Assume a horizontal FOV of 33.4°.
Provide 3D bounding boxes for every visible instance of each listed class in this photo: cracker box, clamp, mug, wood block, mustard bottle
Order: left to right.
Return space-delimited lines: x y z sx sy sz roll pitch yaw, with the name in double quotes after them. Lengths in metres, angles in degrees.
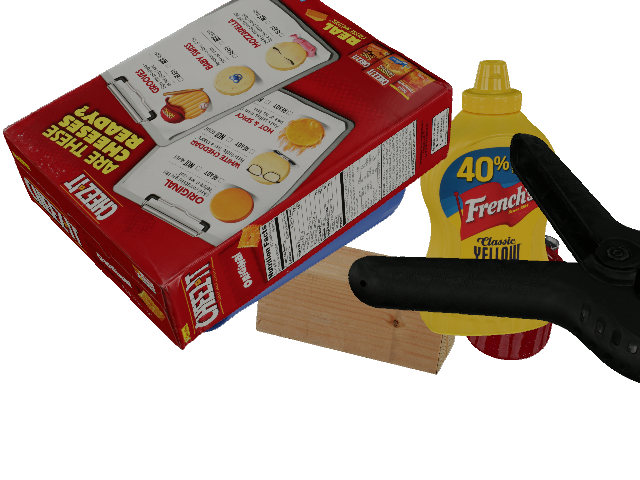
-0.052 -0.057 0.645 0.213 0.072 0.164 -36 56 -22 "cracker box"
0.043 0.067 1.166 0.206 0.091 0.090 13 22 16 "wood block"
0.119 -0.030 0.754 0.096 0.192 0.058 -3 16 -6 "mustard bottle"
0.172 0.049 0.996 0.093 0.081 0.117 -12 41 -13 "mug"
0.129 0.023 0.510 0.164 0.036 0.210 -31 48 -33 "clamp"

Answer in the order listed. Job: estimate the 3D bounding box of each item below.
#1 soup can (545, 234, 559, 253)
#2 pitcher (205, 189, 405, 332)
0.234 0.048 1.225 0.068 0.102 0.068 2 18 -1 "soup can"
-0.045 -0.028 0.870 0.149 0.145 0.242 30 35 28 "pitcher"
